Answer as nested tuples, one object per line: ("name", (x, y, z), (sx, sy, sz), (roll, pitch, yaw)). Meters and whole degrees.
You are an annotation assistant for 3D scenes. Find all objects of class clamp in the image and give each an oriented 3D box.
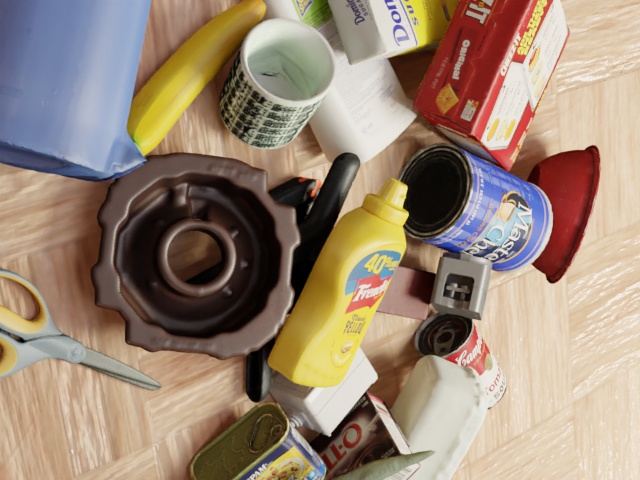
("clamp", (-0.006, 0.001, 0.963), (0.171, 0.039, 0.120), (-38, 126, -36))
("clamp", (-0.054, 0.037, 0.979), (0.209, 0.036, 0.164), (-55, 131, -21))

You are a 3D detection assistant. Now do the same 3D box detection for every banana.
("banana", (-0.112, -0.127, 0.876), (0.037, 0.070, 0.197), (52, 54, -31))

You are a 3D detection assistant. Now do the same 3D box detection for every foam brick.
("foam brick", (0.070, 0.048, 1.078), (0.078, 0.053, 0.051), (14, 89, -42))

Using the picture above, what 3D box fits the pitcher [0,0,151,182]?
("pitcher", (-0.194, -0.171, 0.767), (0.149, 0.145, 0.243), (20, 81, -53))

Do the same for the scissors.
("scissors", (-0.218, 0.101, 0.863), (0.096, 0.016, 0.201), (-53, 127, -18))

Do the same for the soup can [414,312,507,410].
("soup can", (0.154, 0.133, 1.158), (0.068, 0.069, 0.102), (-50, 127, -23))

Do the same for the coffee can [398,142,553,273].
("coffee can", (0.160, -0.031, 1.107), (0.140, 0.103, 0.103), (20, 85, -41))

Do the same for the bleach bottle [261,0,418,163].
("bleach bottle", (-0.001, -0.196, 0.965), (0.102, 0.068, 0.250), (-45, 121, -32))

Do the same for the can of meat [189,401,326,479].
("can of meat", (-0.054, 0.212, 0.985), (0.102, 0.057, 0.084), (-39, 127, -3))

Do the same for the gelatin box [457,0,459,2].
("gelatin box", (0.128, -0.248, 1.086), (0.073, 0.030, 0.089), (-12, 106, -38))

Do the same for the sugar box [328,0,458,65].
("sugar box", (0.071, -0.217, 0.976), (0.175, 0.048, 0.093), (-27, 99, -58))

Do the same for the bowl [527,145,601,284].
("bowl", (0.256, -0.035, 1.188), (0.055, 0.162, 0.162), (16, 87, -1))

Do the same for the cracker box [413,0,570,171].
("cracker box", (0.173, -0.170, 1.045), (0.164, 0.072, 0.213), (-66, 160, 3))

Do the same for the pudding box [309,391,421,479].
("pudding box", (0.032, 0.216, 1.024), (0.113, 0.090, 0.039), (-43, 133, 11))

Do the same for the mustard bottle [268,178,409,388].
("mustard bottle", (0.027, 0.035, 0.936), (0.096, 0.058, 0.192), (11, 107, -58))
